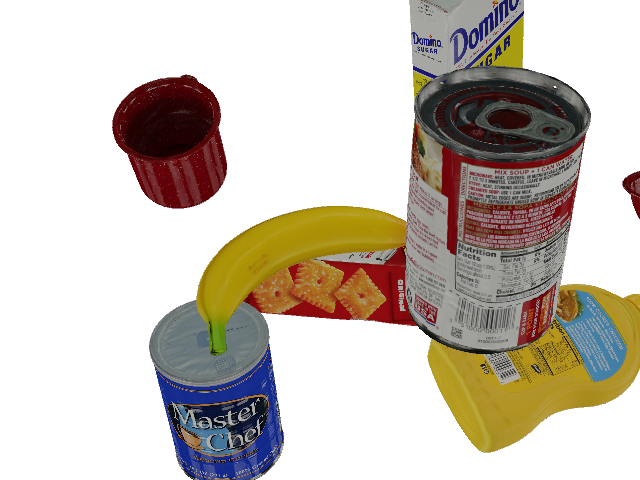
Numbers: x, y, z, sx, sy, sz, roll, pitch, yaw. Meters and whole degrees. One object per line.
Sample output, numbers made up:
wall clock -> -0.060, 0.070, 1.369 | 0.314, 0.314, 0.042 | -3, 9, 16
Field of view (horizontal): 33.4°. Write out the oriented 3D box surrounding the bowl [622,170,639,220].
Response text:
bowl -> 0.370, -0.025, 1.021 | 0.162, 0.055, 0.162 | 0, 19, 0

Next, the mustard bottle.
mustard bottle -> 0.186, 0.084, 0.817 | 0.191, 0.096, 0.058 | -20, -32, -14

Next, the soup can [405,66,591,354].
soup can -> 0.071, -0.011, 0.443 | 0.068, 0.102, 0.068 | -1, 37, 0

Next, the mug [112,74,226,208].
mug -> -0.126, -0.092, 0.941 | 0.093, 0.117, 0.081 | 4, -32, 8

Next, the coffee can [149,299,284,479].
coffee can -> -0.090, 0.135, 0.950 | 0.103, 0.140, 0.103 | -3, 39, 3

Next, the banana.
banana -> -0.020, 0.013, 0.776 | 0.197, 0.069, 0.037 | -30, -6, -30

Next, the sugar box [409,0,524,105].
sugar box -> 0.119, -0.129, 0.853 | 0.093, 0.176, 0.048 | -35, 49, -28

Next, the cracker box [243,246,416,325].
cracker box -> 0.036, 0.034, 1.144 | 0.214, 0.072, 0.164 | 5, 15, 7
